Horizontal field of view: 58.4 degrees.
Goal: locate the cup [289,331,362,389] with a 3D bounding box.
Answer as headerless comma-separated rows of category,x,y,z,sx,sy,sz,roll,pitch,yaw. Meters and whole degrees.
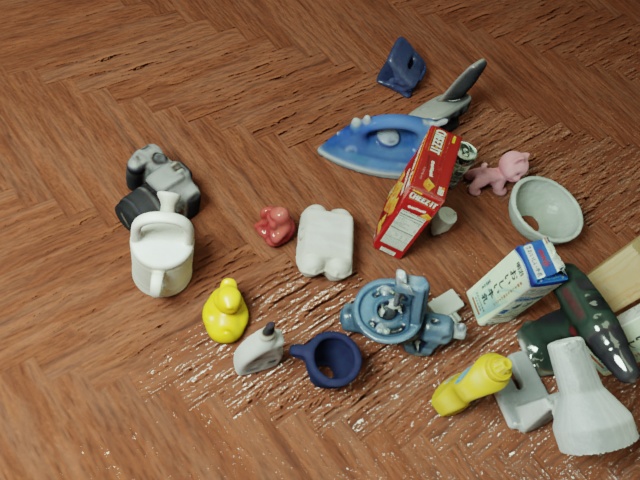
cup,0.000,0.204,0.937,0.118,0.095,0.091,14,58,-8

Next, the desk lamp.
desk lamp,0.392,0.259,0.949,0.118,0.213,0.203,-12,65,-22

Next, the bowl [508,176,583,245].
bowl,0.473,-0.051,1.236,0.168,0.074,0.167,7,59,-12

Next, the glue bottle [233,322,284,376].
glue bottle,-0.088,0.163,0.889,0.078,0.173,0.037,-10,64,-21

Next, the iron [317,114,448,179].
iron,0.134,-0.215,1.193,0.259,0.141,0.118,2,60,-15

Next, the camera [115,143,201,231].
camera,-0.302,-0.088,1.016,0.143,0.100,0.137,42,58,10

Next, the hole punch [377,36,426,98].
hole punch,0.202,-0.412,1.358,0.101,0.091,0.109,26,57,0

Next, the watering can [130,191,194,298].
watering can,-0.255,0.002,0.922,0.101,0.194,0.172,-14,65,-23

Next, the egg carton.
egg carton,0.010,0.004,1.072,0.107,0.069,0.150,9,59,-11

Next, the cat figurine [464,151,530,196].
cat figurine,0.396,-0.154,1.248,0.128,0.117,0.067,-4,62,-18

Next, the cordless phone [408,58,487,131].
cordless phone,0.286,-0.321,1.274,0.094,0.185,0.148,44,59,12

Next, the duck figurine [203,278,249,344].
duck figurine,-0.154,0.114,0.951,0.078,0.086,0.104,4,59,-13

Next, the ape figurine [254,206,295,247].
ape figurine,-0.079,-0.032,1.054,0.076,0.092,0.078,9,59,-11

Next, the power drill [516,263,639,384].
power drill,0.448,0.168,1.021,0.076,0.208,0.229,-5,62,-18

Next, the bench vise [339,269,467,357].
bench vise,0.155,0.110,0.963,0.208,0.219,0.121,0,61,-16
